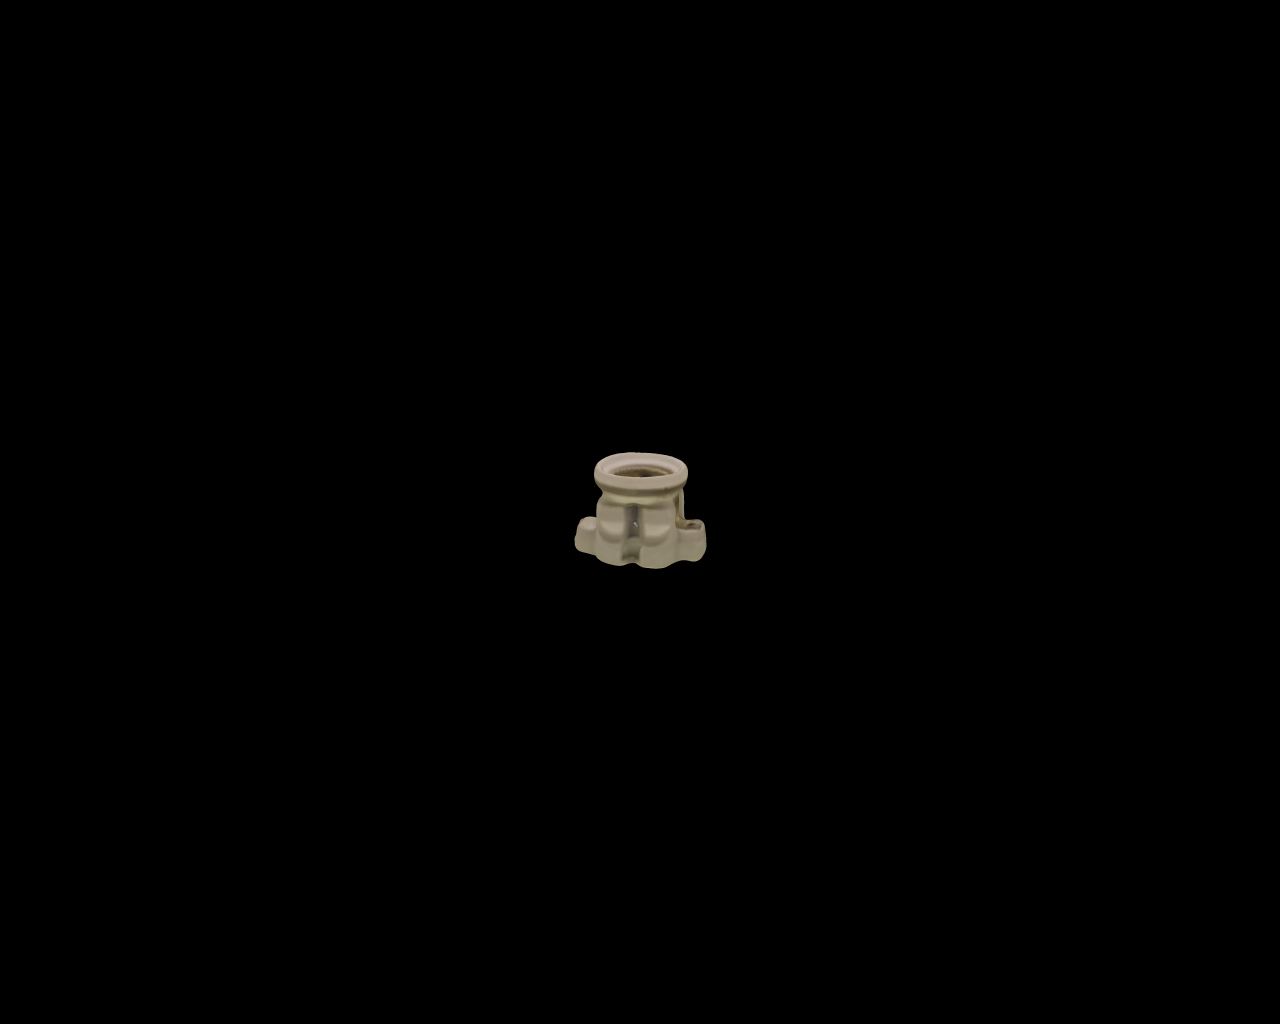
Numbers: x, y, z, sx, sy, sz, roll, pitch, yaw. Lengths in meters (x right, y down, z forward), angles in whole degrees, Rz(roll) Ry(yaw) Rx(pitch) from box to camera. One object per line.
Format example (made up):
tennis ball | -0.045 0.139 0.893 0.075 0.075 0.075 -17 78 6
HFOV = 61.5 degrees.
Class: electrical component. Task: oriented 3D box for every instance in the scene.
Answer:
electrical component | 0.001 -0.003 0.650 0.078 0.056 0.058 4 20 12
